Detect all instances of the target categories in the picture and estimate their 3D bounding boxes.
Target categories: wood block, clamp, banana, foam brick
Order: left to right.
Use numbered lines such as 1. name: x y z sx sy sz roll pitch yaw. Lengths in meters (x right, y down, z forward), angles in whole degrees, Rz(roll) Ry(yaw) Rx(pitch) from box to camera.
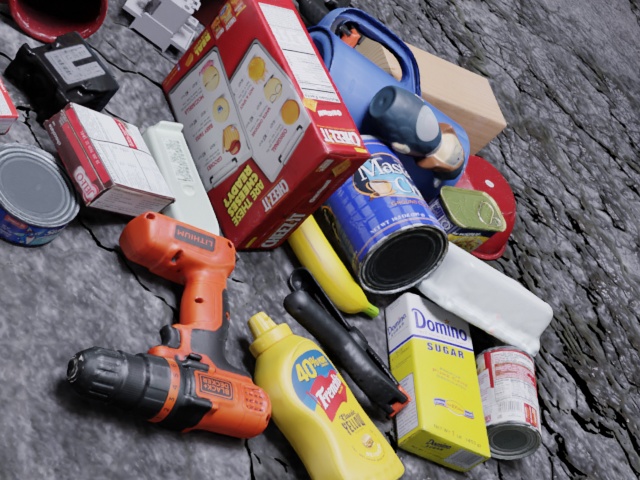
1. foam brick: -0.109 -0.276 1.253 0.078 0.051 0.053 30 39 -24
2. banana: -0.009 0.004 1.109 0.198 0.037 0.069 57 7 8
3. clamp: -0.005 -0.305 1.372 0.164 0.036 0.210 21 27 -28
4. clamp: 0.022 0.096 1.038 0.171 0.039 0.120 51 13 -16
5. wood block: 0.131 -0.181 1.384 0.205 0.090 0.091 15 47 -37

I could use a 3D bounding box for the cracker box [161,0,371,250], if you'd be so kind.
1. cracker box: -0.059 -0.122 1.061 0.071 0.164 0.214 -1 57 -45

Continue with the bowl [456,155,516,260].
1. bowl: 0.199 -0.056 1.366 0.162 0.055 0.162 28 39 -26

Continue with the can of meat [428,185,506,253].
1. can of meat: 0.153 -0.014 1.252 0.101 0.084 0.057 5 53 -44

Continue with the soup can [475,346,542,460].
1. soup can: 0.198 0.173 1.135 0.068 0.069 0.102 30 39 -23

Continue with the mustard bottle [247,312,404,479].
1. mustard bottle: -0.006 0.147 0.951 0.192 0.058 0.096 55 29 11

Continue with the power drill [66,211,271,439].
1. power drill: -0.129 0.070 0.899 0.184 0.057 0.187 23 45 -36

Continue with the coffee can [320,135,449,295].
1. coffee can: 0.060 -0.028 1.130 0.102 0.103 0.140 12 38 -40

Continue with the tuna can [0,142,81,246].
1. tuna can: -0.247 -0.038 0.894 0.086 0.034 0.086 28 40 -26

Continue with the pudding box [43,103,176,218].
1. pudding box: -0.186 -0.068 0.955 0.090 0.039 0.113 61 17 16

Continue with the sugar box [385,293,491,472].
1. sugar box: 0.119 0.143 1.099 0.093 0.048 0.176 27 41 -28

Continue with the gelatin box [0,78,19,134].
1. gelatin box: -0.313 -0.126 0.912 0.089 0.030 0.073 -11 66 -51

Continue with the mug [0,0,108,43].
1. mug: -0.268 -0.252 1.043 0.117 0.093 0.081 -6 47 -7

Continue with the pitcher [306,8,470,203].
1. pitcher: 0.061 -0.144 1.232 0.242 0.149 0.145 26 41 -34
